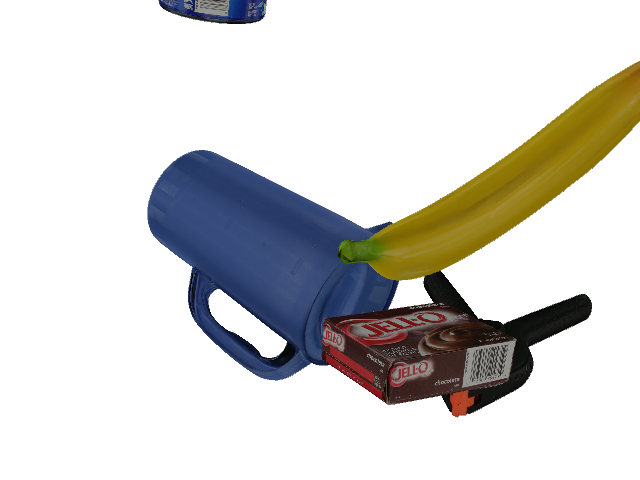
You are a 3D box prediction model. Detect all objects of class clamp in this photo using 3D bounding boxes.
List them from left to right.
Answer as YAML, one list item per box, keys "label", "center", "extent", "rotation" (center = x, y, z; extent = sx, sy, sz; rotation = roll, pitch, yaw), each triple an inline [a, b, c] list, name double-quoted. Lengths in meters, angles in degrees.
- label: "clamp"
  center: [0.144, 0.088, 0.981]
  extent: [0.165, 0.036, 0.209]
  rotation: [13, 31, 24]

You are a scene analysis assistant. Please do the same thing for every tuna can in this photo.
- label: "tuna can"
  center: [-0.083, -0.195, 0.831]
  extent: [0.086, 0.034, 0.086]
  rotation: [8, 23, -3]

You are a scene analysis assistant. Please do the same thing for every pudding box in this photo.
- label: "pudding box"
  center: [0.070, 0.079, 0.777]
  extent: [0.113, 0.039, 0.090]
  rotation: [-3, 18, -31]

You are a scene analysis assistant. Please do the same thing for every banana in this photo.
- label: "banana"
  center: [0.102, -0.029, 0.582]
  extent: [0.198, 0.037, 0.069]
  rotation: [-33, -12, 0]

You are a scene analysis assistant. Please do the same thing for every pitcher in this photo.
- label: "pitcher"
  center: [-0.059, 0.015, 1.027]
  extent: [0.243, 0.145, 0.148]
  rotation: [31, 32, 32]
